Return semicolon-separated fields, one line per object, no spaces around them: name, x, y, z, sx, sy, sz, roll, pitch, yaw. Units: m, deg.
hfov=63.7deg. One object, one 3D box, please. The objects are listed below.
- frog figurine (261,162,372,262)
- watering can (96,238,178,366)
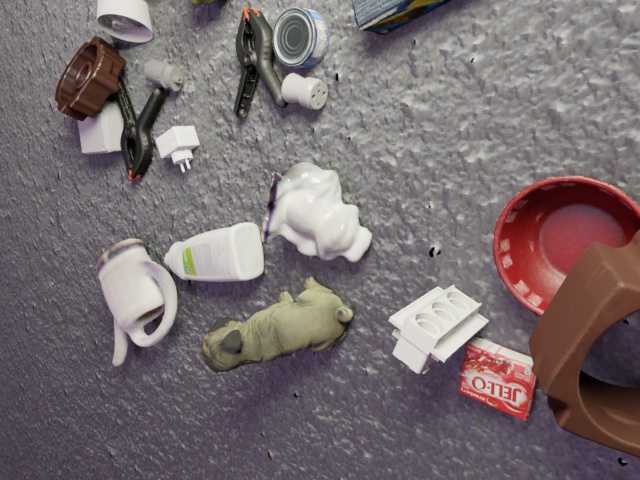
frog figurine;0.002;-0.038;0.763;0.159;0.124;0.136;15;103;-2
watering can;-0.417;0.137;1.121;0.342;0.105;0.226;-39;74;38
